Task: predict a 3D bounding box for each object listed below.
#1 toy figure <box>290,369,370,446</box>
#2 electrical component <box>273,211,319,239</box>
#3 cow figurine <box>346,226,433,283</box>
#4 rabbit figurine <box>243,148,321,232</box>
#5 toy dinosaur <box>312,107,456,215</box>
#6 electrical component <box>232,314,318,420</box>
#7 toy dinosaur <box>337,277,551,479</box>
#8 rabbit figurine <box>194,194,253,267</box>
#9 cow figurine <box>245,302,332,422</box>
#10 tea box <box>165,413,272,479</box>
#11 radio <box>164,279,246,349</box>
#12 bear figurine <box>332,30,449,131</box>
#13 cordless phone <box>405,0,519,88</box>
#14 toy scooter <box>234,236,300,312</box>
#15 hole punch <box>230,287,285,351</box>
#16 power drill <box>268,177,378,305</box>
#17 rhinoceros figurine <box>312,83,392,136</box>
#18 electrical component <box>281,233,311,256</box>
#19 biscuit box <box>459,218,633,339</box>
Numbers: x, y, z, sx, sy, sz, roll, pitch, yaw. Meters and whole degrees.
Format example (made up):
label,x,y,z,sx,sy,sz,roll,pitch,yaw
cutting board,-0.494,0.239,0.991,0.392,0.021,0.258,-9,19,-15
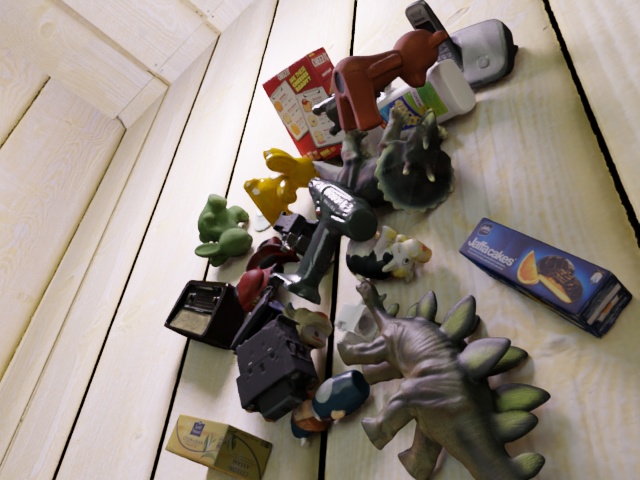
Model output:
label,x,y,z,sx,sy,sz,roll,pitch,yaw
toy figure,0.006,0.245,0.794,0.154,0.058,0.064,-40,-5,25
electrical component,-0.035,-0.018,1.086,0.119,0.074,0.048,18,74,55
cow figurine,0.102,0.029,0.859,0.167,0.068,0.098,18,80,61
rabbit figurine,-0.077,-0.131,1.201,0.173,0.162,0.122,-30,25,3
toy dinosaur,0.098,-0.119,0.974,0.405,0.131,0.192,-18,45,53
electrical component,-0.069,0.197,0.810,0.115,0.058,0.134,-42,45,18
toy dinosaur,0.147,0.178,0.626,0.198,0.105,0.472,-43,37,11
rabbit figurine,-0.238,-0.013,1.316,0.159,0.121,0.170,-48,45,-2
cow figurine,-0.053,0.193,0.900,0.195,0.085,0.127,-46,38,14
tea box,-0.171,0.344,0.894,0.170,0.098,0.068,-13,49,50
radio,-0.254,0.161,1.204,0.230,0.073,0.131,-1,60,53
bear figurine,0.123,-0.271,0.904,0.196,0.131,0.120,-21,18,-16
cordless phone,0.243,-0.355,0.932,0.147,0.184,0.089,2,57,54
toy scooter,-0.099,0.061,1.096,0.135,0.075,0.184,-17,42,43
hole punch,-0.099,0.169,0.996,0.142,0.092,0.116,-58,8,2
power drill,-0.002,-0.003,0.920,0.207,0.086,0.232,-56,30,-3
rhinoceros figurine,0.067,-0.282,1.051,0.190,0.073,0.112,-46,8,-38
electrical component,-0.029,0.023,1.021,0.045,0.102,0.078,-60,6,-14
biscuit box,0.260,0.037,0.647,0.063,0.059,0.203,-54,31,1
